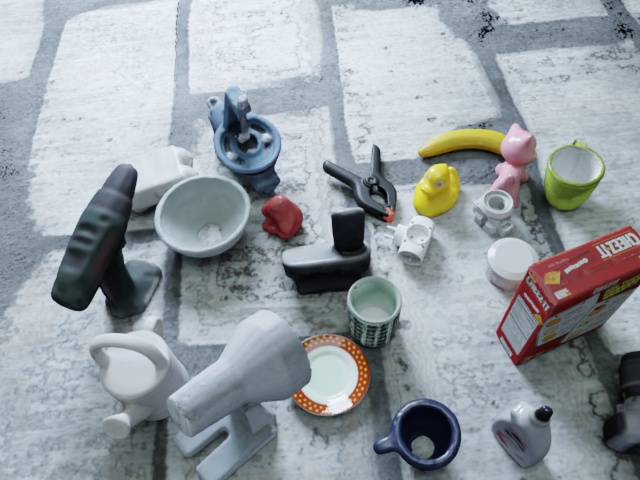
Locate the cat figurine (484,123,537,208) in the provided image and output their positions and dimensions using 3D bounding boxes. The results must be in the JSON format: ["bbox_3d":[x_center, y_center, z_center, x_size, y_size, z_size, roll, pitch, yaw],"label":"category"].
[{"bbox_3d":[0.347,-0.140,1.021,0.067,0.118,0.128,19,61,15],"label":"cat figurine"}]

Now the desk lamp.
[{"bbox_3d":[-0.110,0.214,0.767,0.203,0.214,0.117,-39,63,-19],"label":"desk lamp"}]

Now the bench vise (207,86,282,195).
[{"bbox_3d":[-0.160,-0.202,1.031,0.207,0.220,0.122,33,65,22],"label":"bench vise"}]

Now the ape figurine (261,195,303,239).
[{"bbox_3d":[-0.068,-0.047,1.002,0.076,0.092,0.077,-16,58,-6],"label":"ape figurine"}]

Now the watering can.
[{"bbox_3d":[-0.255,0.187,0.804,0.101,0.194,0.172,-15,58,-6],"label":"watering can"}]

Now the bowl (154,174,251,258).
[{"bbox_3d":[-0.200,-0.031,1.010,0.167,0.075,0.167,-2,57,3],"label":"bowl"}]

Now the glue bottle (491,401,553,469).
[{"bbox_3d":[0.273,0.245,0.748,0.037,0.173,0.078,-35,62,-17],"label":"glue bottle"}]

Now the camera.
[{"bbox_3d":[0.476,0.225,0.791,0.143,0.101,0.137,6,58,8],"label":"camera"}]

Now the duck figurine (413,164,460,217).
[{"bbox_3d":[0.212,-0.102,1.024,0.077,0.086,0.105,36,66,23],"label":"duck figurine"}]

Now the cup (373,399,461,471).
[{"bbox_3d":[0.129,0.278,0.782,0.118,0.095,0.091,-15,58,-6],"label":"cup"}]

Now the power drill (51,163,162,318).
[{"bbox_3d":[-0.324,0.023,0.904,0.075,0.208,0.230,13,59,12],"label":"power drill"}]

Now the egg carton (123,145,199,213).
[{"bbox_3d":[-0.303,-0.113,1.072,0.150,0.069,0.107,-20,59,-9],"label":"egg carton"}]

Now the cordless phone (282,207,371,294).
[{"bbox_3d":[0.008,0.003,0.911,0.147,0.185,0.094,-10,57,-2],"label":"cordless phone"}]
